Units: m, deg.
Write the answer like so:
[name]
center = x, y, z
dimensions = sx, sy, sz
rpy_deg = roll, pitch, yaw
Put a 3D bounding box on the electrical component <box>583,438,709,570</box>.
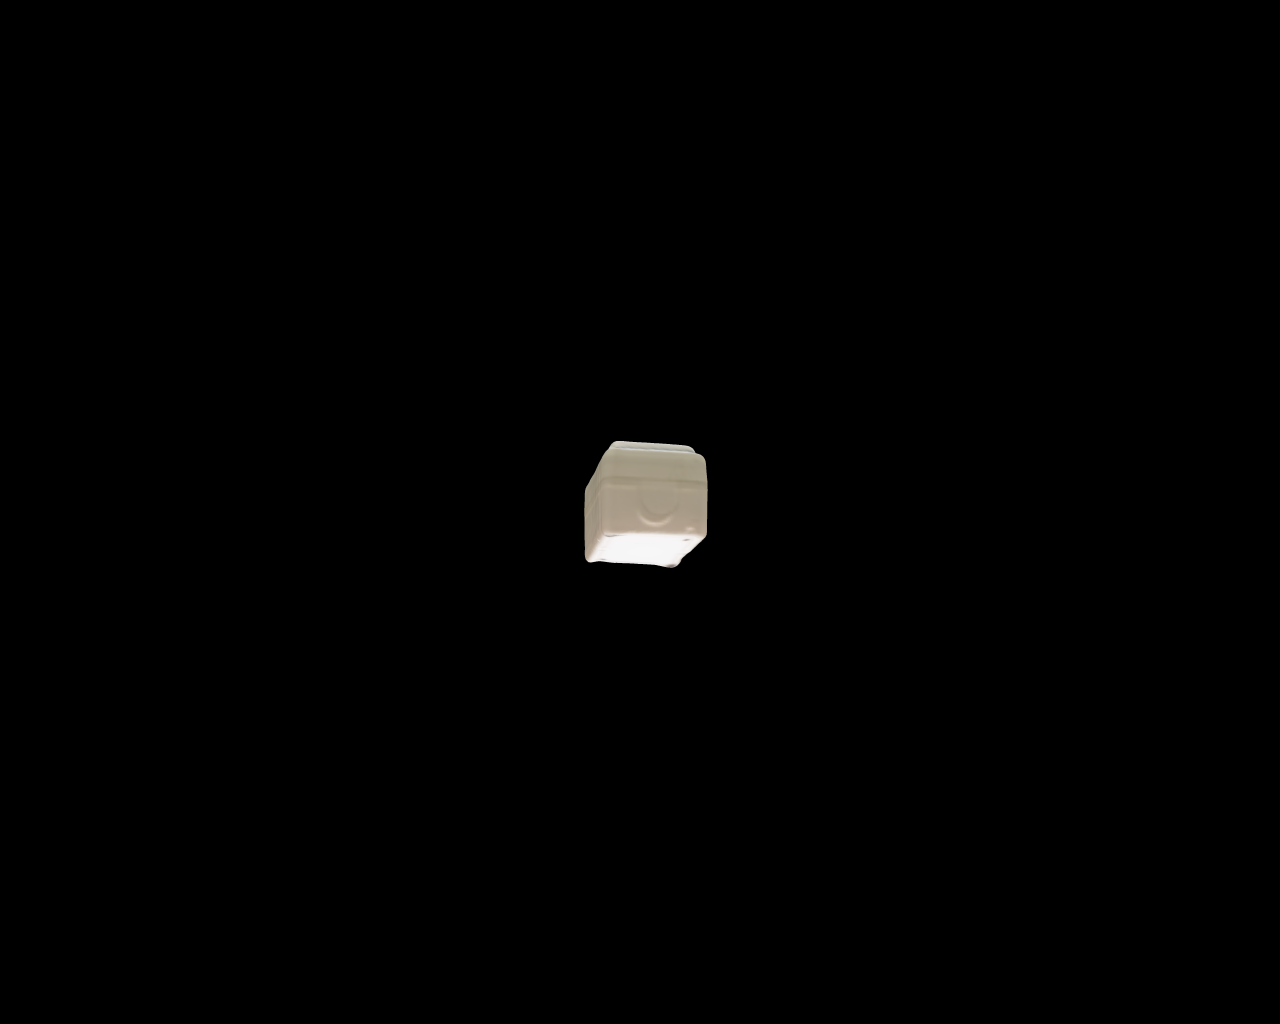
[electrical component]
center = 0.001, -0.003, 0.650
dimensions = 0.062, 0.061, 0.096
rpy_deg = 3, -16, -11
